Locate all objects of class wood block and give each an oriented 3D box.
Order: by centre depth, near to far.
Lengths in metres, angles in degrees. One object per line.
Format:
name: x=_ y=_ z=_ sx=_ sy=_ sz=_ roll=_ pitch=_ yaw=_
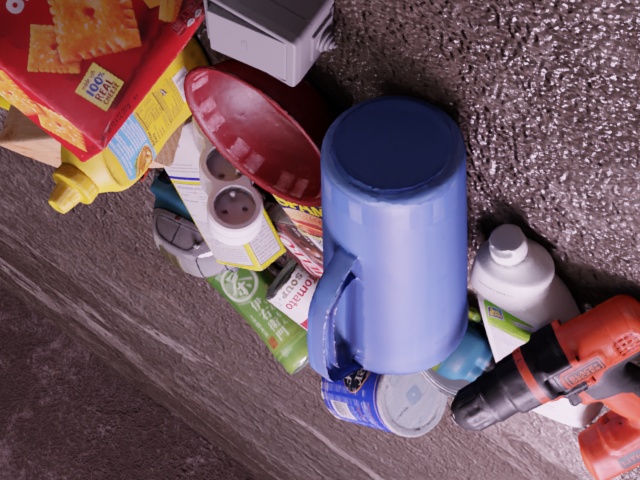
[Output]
wood block: x=-0.228 y=-0.126 z=1.074 sx=0.090 sy=0.091 sz=0.207 roll=22 pitch=167 yaw=-39

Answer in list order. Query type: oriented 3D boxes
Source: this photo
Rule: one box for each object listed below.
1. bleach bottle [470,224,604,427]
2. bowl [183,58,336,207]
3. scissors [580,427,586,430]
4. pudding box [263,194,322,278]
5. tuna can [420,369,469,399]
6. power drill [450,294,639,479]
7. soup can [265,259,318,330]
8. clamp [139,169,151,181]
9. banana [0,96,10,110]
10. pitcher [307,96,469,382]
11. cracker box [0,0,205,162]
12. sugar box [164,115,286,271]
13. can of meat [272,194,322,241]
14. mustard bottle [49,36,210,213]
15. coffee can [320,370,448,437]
bleach bottle: x=0.195 y=0.073 z=0.953 sx=0.103 sy=0.068 sz=0.250 roll=20 pitch=153 yaw=32
bowl: x=-0.038 y=-0.103 z=0.913 sx=0.162 sy=0.055 sz=0.162 roll=34 pitch=159 yaw=15
scissors: x=0.215 y=0.166 z=1.205 sx=0.202 sy=0.016 sz=0.096 roll=16 pitch=154 yaw=42
pudding box: x=-0.007 y=0.001 z=1.145 sx=0.090 sy=0.039 sz=0.113 roll=11 pitch=149 yaw=52
tuna can: x=0.148 y=0.135 z=1.184 sx=0.086 sy=0.033 sz=0.086 roll=29 pitch=144 yaw=23
power drill: x=0.227 y=0.143 z=0.931 sx=0.187 sy=0.185 sz=0.057 roll=43 pitch=-157 yaw=-40
soup can: x=-0.006 y=0.074 z=1.271 sx=0.102 sy=0.068 sz=0.069 roll=38 pitch=161 yaw=-9
clamp: x=-0.287 y=-0.142 z=1.247 sx=0.209 sy=0.036 sz=0.165 roll=35 pitch=-178 yaw=-27
banana: x=-0.358 y=-0.166 z=1.339 sx=0.198 sy=0.037 sz=0.069 roll=26 pitch=178 yaw=27
pitcher: x=0.054 y=0.006 z=0.872 sx=0.145 sy=0.149 sz=0.243 roll=-5 pitch=145 yaw=2
cracker box: x=-0.212 y=-0.192 z=0.835 sx=0.213 sy=0.164 sz=0.072 roll=41 pitch=158 yaw=-18
sugar box: x=-0.110 y=-0.054 z=1.109 sx=0.094 sy=0.048 sz=0.176 roll=8 pitch=129 yaw=52
can of meat: x=0.006 y=-0.039 z=1.005 sx=0.102 sy=0.057 sz=0.084 roll=20 pitch=158 yaw=37
mustard bottle: x=-0.173 y=-0.101 z=0.941 sx=0.058 sy=0.191 sz=0.096 roll=23 pitch=157 yaw=26
coffee can: x=0.079 y=0.188 z=1.348 sx=0.102 sy=0.102 sz=0.141 roll=43 pitch=159 yaw=-23
